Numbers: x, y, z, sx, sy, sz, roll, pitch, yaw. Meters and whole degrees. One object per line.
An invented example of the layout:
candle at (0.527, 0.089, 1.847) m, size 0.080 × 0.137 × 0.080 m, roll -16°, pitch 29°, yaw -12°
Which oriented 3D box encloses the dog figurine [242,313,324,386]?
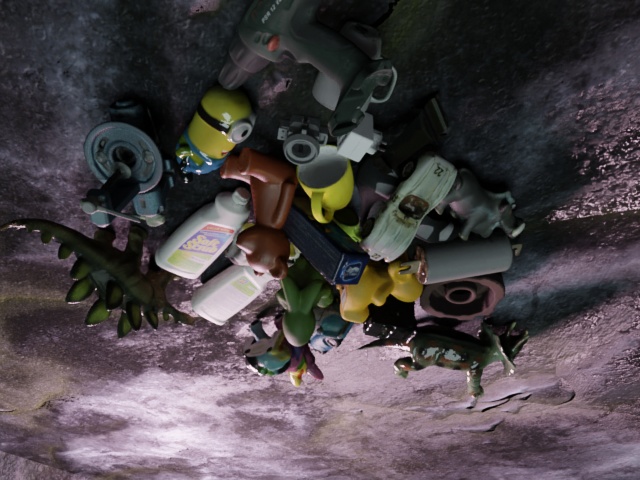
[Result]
dog figurine at (-0.079, 0.292, 1.298) m, size 0.108 × 0.192 × 0.219 m, roll -23°, pitch 117°, yaw 20°

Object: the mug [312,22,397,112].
mug at (0.054, -0.233, 0.733) m, size 0.110 × 0.081 × 0.107 m, roll 14°, pitch 131°, yaw -6°

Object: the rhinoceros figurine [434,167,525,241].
rhinoceros figurine at (0.275, -0.060, 0.929) m, size 0.190 × 0.073 × 0.112 m, roll 33°, pitch 121°, yaw -27°

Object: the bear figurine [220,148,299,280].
bear figurine at (-0.104, -0.038, 0.885) m, size 0.132 × 0.195 × 0.120 m, roll 14°, pitch 177°, yaw -31°

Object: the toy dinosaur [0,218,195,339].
toy dinosaur at (-0.395, 0.068, 1.038) m, size 0.105 × 0.199 × 0.470 m, roll -19°, pitch 136°, yaw 21°

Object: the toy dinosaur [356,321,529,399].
toy dinosaur at (0.295, 0.255, 1.267) m, size 0.405 × 0.131 × 0.192 m, roll 8°, pitch 128°, yaw 2°

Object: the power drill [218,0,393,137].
power drill at (-0.020, -0.229, 0.687) m, size 0.086 × 0.207 × 0.232 m, roll -20°, pitch 156°, yaw -50°

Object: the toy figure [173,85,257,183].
toy figure at (-0.172, -0.162, 0.836) m, size 0.089 × 0.082 × 0.180 m, roll 31°, pitch 136°, yaw -29°

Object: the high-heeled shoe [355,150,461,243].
high-heeled shoe at (0.166, -0.078, 0.937) m, size 0.249 × 0.086 × 0.145 m, roll 4°, pitch 111°, yaw -28°

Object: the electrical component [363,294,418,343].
electrical component at (0.138, 0.151, 1.151) m, size 0.134 × 0.115 × 0.058 m, roll 14°, pitch 137°, yaw -14°

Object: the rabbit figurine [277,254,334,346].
rabbit figurine at (-0.030, 0.126, 1.092) m, size 0.121 × 0.170 × 0.159 m, roll 5°, pitch 140°, yaw -1°

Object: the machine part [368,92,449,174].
machine part at (0.136, -0.152, 0.808) m, size 0.139 × 0.039 × 0.084 m, roll -40°, pitch 139°, yaw -8°

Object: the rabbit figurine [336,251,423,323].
rabbit figurine at (0.129, 0.076, 1.079) m, size 0.173 × 0.122 × 0.162 m, roll 8°, pitch 127°, yaw -11°

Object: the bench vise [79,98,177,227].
bench vise at (-0.300, -0.089, 0.827) m, size 0.129 × 0.241 × 0.223 m, roll 10°, pitch 124°, yaw -1°

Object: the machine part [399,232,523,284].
machine part at (0.264, 0.032, 0.997) m, size 0.243 × 0.079 × 0.079 m, roll -8°, pitch 141°, yaw -9°

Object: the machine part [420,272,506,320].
machine part at (0.294, 0.103, 1.126) m, size 0.179 × 0.056 × 0.179 m, roll 3°, pitch 141°, yaw 3°

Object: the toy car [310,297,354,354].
toy car at (0.011, 0.188, 1.228) m, size 0.103 × 0.109 × 0.161 m, roll 38°, pitch 146°, yaw -3°

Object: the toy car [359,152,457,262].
toy car at (0.138, -0.049, 0.861) m, size 0.073 × 0.056 × 0.201 m, roll 25°, pitch 110°, yaw -25°

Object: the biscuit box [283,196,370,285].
biscuit box at (-0.002, -0.003, 0.910) m, size 0.059 × 0.203 × 0.062 m, roll 2°, pitch 120°, yaw -38°

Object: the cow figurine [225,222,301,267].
cow figurine at (-0.092, 0.019, 1.027) m, size 0.167 × 0.068 × 0.098 m, roll 4°, pitch 152°, yaw -35°
